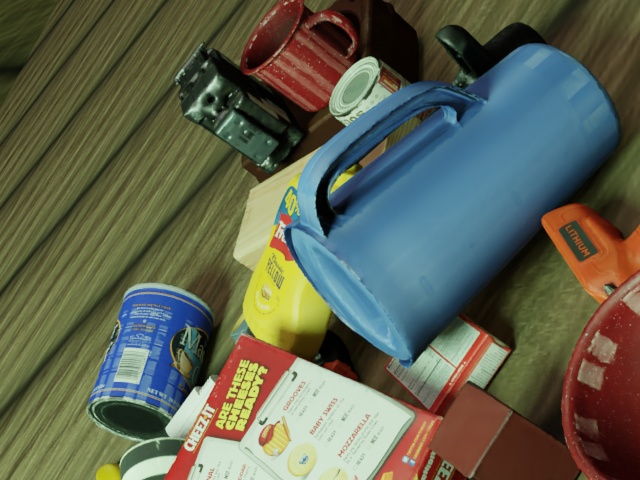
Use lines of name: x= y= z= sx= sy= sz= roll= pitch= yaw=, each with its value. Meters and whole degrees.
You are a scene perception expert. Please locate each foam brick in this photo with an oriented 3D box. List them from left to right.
foam brick: x=0.119 y=0.136 z=0.678 sx=0.051 sy=0.078 sz=0.053 roll=-56 pitch=27 yaw=-2

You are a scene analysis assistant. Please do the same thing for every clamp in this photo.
clamp: x=-0.030 y=0.124 z=0.970 sx=0.120 sy=0.039 sz=0.172 roll=-62 pitch=24 yaw=-9
clamp: x=0.130 y=-0.133 z=0.864 sx=0.209 sy=0.036 sz=0.165 roll=-34 pitch=-22 yaw=-35

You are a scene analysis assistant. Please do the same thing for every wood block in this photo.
wood block: x=0.023 y=-0.031 z=0.994 sx=0.207 sy=0.090 sz=0.090 roll=-27 pitch=40 yaw=43

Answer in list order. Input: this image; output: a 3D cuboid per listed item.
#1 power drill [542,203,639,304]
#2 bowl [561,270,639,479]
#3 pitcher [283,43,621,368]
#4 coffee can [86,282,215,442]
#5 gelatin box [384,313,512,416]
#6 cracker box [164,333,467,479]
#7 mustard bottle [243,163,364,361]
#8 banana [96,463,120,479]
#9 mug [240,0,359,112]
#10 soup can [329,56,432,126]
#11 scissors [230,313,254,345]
power drill: x=0.237 y=-0.047 z=0.703 sx=0.188 sy=0.057 sz=0.184 roll=-46 pitch=29 yaw=19
bowl: x=0.217 y=0.082 z=0.601 sx=0.162 sy=0.055 sz=0.162 roll=-39 pitch=32 yaw=30
pitcher: x=0.097 y=-0.039 z=0.771 sx=0.242 sy=0.145 sz=0.149 roll=-42 pitch=-9 yaw=-13
coffee can: x=-0.177 y=0.131 z=1.131 sx=0.103 sy=0.102 sz=0.140 roll=-27 pitch=40 yaw=44
gelatin box: x=0.096 y=0.091 z=0.813 sx=0.073 sy=0.030 sz=0.089 roll=-56 pitch=27 yaw=3
cracker box: x=-0.009 y=0.179 z=0.790 sx=0.214 sy=0.072 sz=0.164 roll=16 pitch=74 yaw=45
mustard bottle: x=-0.006 y=0.001 z=0.899 sx=0.096 sy=0.058 sz=0.192 roll=54 pitch=130 yaw=49
banana: x=-0.205 y=0.283 z=1.085 sx=0.070 sy=0.037 sz=0.198 roll=-46 pitch=29 yaw=16
mug: x=-0.010 y=-0.183 z=1.035 sx=0.117 sy=0.081 sz=0.093 roll=-29 pitch=38 yaw=41
soup can: x=0.067 y=-0.117 z=1.001 sx=0.069 sy=0.102 sz=0.068 roll=-38 pitch=33 yaw=30
scissors: x=-0.079 y=0.102 z=1.040 sx=0.096 sy=0.016 sz=0.201 roll=-49 pitch=9 yaw=42
